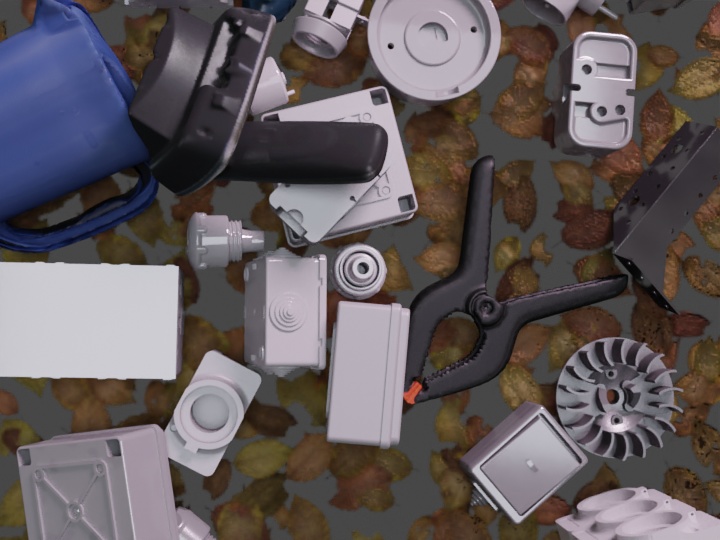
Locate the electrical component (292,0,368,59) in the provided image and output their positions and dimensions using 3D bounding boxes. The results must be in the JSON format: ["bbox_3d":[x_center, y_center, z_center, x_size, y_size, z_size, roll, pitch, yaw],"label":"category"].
[{"bbox_3d":[-0.027,-0.210,0.893,0.066,0.048,0.055,24,78,-3],"label":"electrical component"}]

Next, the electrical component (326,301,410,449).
[{"bbox_3d":[0.004,0.080,0.850,0.056,0.108,0.108,5,87,-1],"label":"electrical component"}]

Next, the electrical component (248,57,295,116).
[{"bbox_3d":[-0.095,-0.146,0.887,0.078,0.040,0.040,-21,89,-4],"label":"electrical component"}]

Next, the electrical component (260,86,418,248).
[{"bbox_3d":[-0.018,-0.084,0.882,0.109,0.056,0.108,-14,88,-5],"label":"electrical component"}]

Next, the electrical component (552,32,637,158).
[{"bbox_3d":[0.195,-0.144,0.900,0.054,0.059,0.095,5,87,-4],"label":"electrical component"}]

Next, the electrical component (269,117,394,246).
[{"bbox_3d":[-0.023,-0.066,0.823,0.050,0.056,0.089,44,85,-2],"label":"electrical component"}]

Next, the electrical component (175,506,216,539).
[{"bbox_3d":[-0.135,0.223,0.864,0.062,0.043,0.043,40,85,-3],"label":"electrical component"}]

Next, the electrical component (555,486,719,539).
[{"bbox_3d":[0.219,0.217,0.839,0.089,0.150,0.061,-17,89,-5],"label":"electrical component"}]

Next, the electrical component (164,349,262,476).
[{"bbox_3d":[-0.120,0.114,0.864,0.050,0.056,0.089,28,86,-3],"label":"electrical component"}]

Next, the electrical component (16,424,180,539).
[{"bbox_3d":[-0.202,0.180,0.832,0.109,0.056,0.108,-10,87,26],"label":"electrical component"}]

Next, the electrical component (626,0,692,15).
[{"bbox_3d":[0.251,-0.279,0.887,0.056,0.108,0.108,-11,88,-2],"label":"electrical component"}]

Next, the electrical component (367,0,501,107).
[{"bbox_3d":[0.058,-0.187,0.890,0.108,0.060,0.108,0,87,-4],"label":"electrical component"}]

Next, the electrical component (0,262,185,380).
[{"bbox_3d":[-0.218,0.040,0.857,0.150,0.062,0.089,1,87,-4],"label":"electrical component"}]

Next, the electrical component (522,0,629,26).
[{"bbox_3d":[0.190,-0.242,0.912,0.079,0.044,0.077,32,85,-2],"label":"electrical component"}]

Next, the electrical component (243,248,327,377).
[{"bbox_3d":[-0.061,0.034,0.853,0.048,0.100,0.099,1,87,-17],"label":"electrical component"}]

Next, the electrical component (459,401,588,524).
[{"bbox_3d":[0.129,0.161,0.879,0.096,0.061,0.061,-40,91,-5],"label":"electrical component"}]

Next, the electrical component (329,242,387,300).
[{"bbox_3d":[0.000,0.000,0.876,0.048,0.062,0.048,0,87,-5],"label":"electrical component"}]

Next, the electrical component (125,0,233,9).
[{"bbox_3d":[-0.150,-0.249,0.882,0.089,0.050,0.055,-1,87,-5],"label":"electrical component"}]

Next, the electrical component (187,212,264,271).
[{"bbox_3d":[-0.110,-0.023,0.879,0.062,0.048,0.048,-1,87,-11],"label":"electrical component"}]
